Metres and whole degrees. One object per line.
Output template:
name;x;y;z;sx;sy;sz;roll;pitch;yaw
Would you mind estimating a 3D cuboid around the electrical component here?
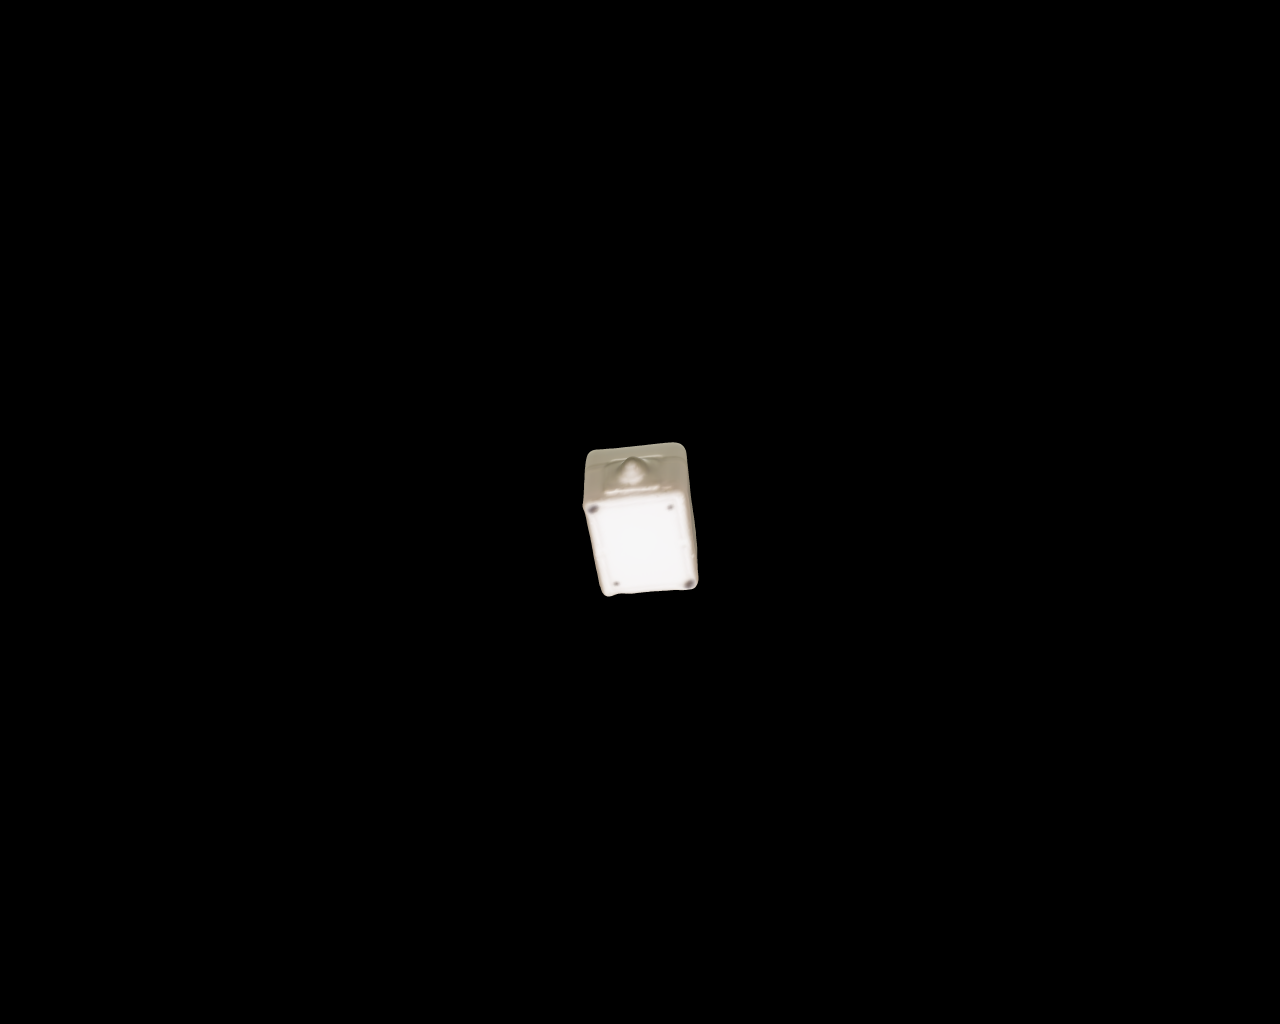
electrical component;0.001;-0.003;0.650;0.062;0.096;0.061;-5;39;5
